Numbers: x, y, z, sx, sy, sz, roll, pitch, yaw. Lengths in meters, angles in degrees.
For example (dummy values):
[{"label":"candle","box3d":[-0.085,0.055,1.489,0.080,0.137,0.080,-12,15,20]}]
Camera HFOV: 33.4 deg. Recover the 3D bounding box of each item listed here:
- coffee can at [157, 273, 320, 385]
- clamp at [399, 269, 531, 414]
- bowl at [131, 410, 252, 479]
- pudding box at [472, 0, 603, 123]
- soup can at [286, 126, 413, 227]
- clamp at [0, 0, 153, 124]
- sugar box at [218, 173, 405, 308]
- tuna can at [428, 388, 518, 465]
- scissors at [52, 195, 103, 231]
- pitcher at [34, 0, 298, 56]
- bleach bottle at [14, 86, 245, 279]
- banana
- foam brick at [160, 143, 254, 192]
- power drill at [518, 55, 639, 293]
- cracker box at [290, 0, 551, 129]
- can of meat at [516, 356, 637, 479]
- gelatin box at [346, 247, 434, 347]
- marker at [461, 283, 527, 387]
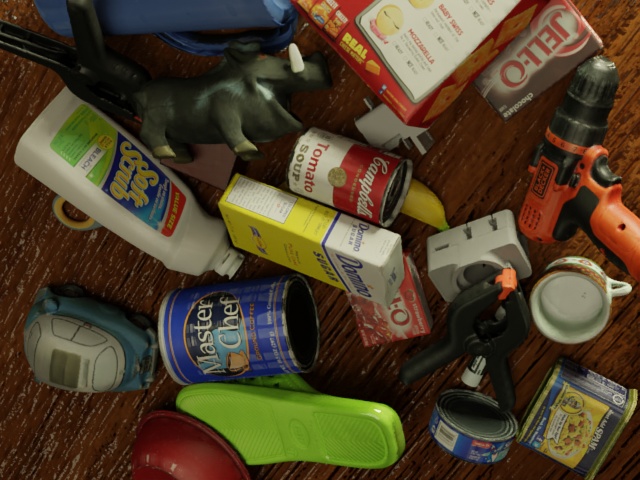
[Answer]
[{"label":"coffee can","box3d":[-0.082,0.093,1.104,0.140,0.102,0.103,-8,105,18]},{"label":"clamp","box3d":[0.144,0.097,1.035,0.120,0.039,0.171,6,126,-1]},{"label":"bowl","box3d":[-0.153,0.267,1.179,0.162,0.055,0.162,19,130,24]},{"label":"pudding box","box3d":[0.185,-0.177,0.971,0.114,0.039,0.090,-39,95,24]},{"label":"soup can","box3d":[0.028,-0.061,1.003,0.102,0.068,0.068,22,113,18]},{"label":"clamp","box3d":[-0.235,-0.172,1.030,0.165,0.209,0.036,3,67,29]},{"label":"sugar box","box3d":[-0.007,0.001,1.035,0.176,0.093,0.048,23,68,19]},{"label":"tuna can","box3d":[0.153,0.188,1.076,0.086,0.086,0.034,20,114,9]},{"label":"scissors","box3d":[-0.211,-0.012,1.155,0.202,0.016,0.096,44,115,-1]},{"label":"pitcher","box3d":[-0.141,-0.248,1.005,0.243,0.144,0.149,-2,95,21]},{"label":"bleach bottle","box3d":[-0.184,-0.048,1.101,0.251,0.102,0.068,35,149,-4]},{"label":"banana","box3d":[0.039,-0.042,1.060,0.198,0.037,0.070,11,110,13]},{"label":"foam brick","box3d":[-0.114,-0.091,1.080,0.078,0.053,0.051,24,113,8]},{"label":"power drill","box3d":[0.265,-0.045,0.932,0.188,0.057,0.185,46,134,41]},{"label":"cracker box","box3d":[0.104,-0.230,0.934,0.214,0.072,0.164,-46,74,19]},{"label":"can of meat","box3d":[0.252,0.176,1.059,0.084,0.057,0.102,27,113,8]},{"label":"gelatin box","box3d":[0.068,0.059,1.088,0.073,0.030,0.089,-14,103,20]},{"label":"marker","box3d":[0.175,0.095,1.075,0.020,0.020,0.121,26,113,7]}]
